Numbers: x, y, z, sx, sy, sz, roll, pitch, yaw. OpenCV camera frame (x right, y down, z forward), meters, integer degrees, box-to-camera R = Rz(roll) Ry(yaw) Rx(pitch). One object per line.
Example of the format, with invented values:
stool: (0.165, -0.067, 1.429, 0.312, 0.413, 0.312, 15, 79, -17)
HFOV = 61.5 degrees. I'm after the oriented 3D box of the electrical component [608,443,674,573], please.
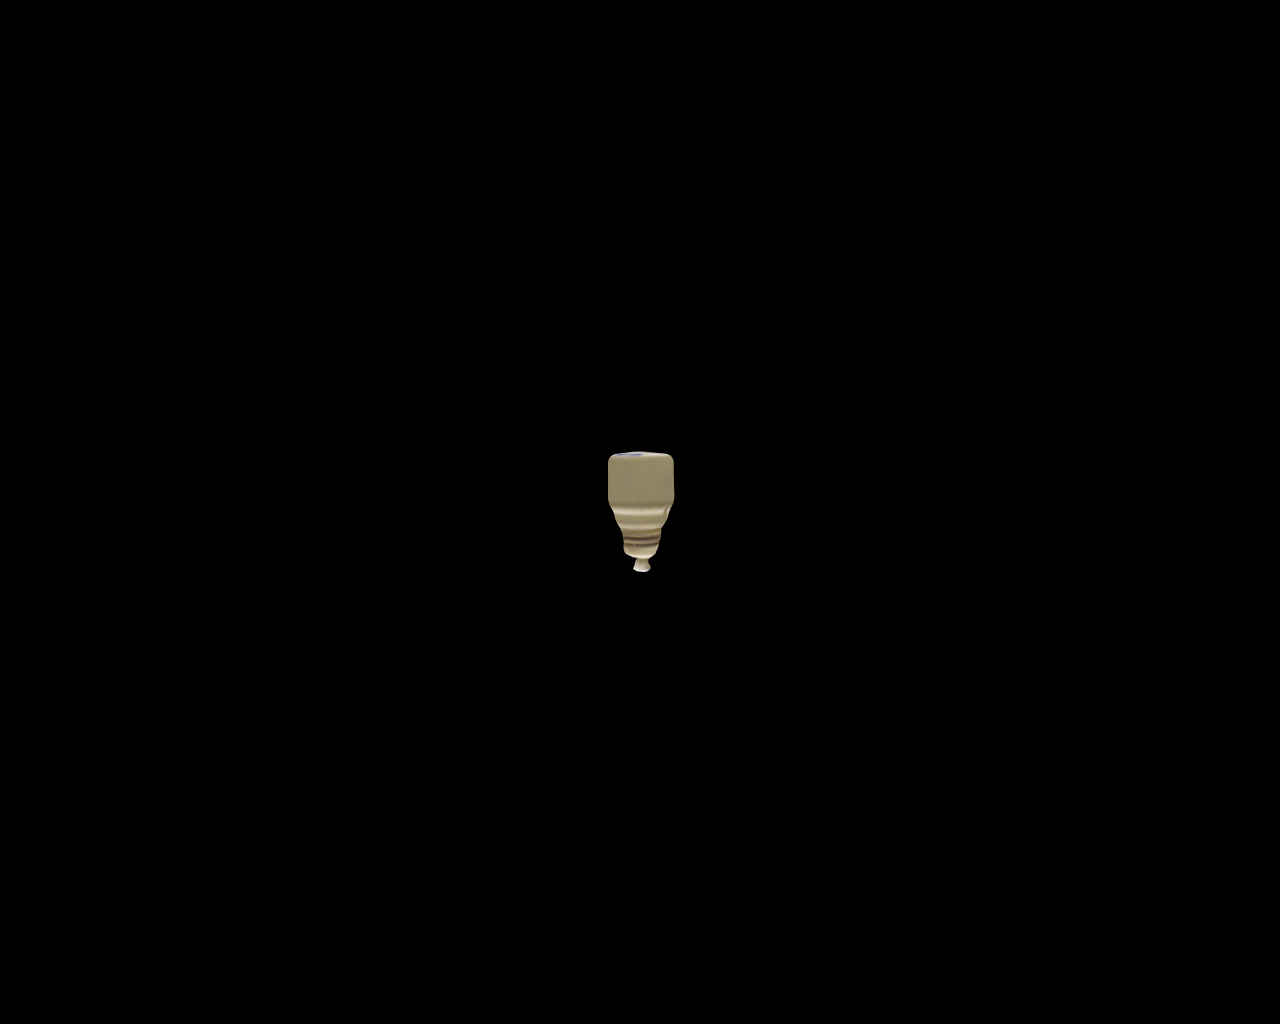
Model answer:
electrical component: (0.001, -0.003, 0.650, 0.040, 0.078, 0.040, 0, 4, 0)
